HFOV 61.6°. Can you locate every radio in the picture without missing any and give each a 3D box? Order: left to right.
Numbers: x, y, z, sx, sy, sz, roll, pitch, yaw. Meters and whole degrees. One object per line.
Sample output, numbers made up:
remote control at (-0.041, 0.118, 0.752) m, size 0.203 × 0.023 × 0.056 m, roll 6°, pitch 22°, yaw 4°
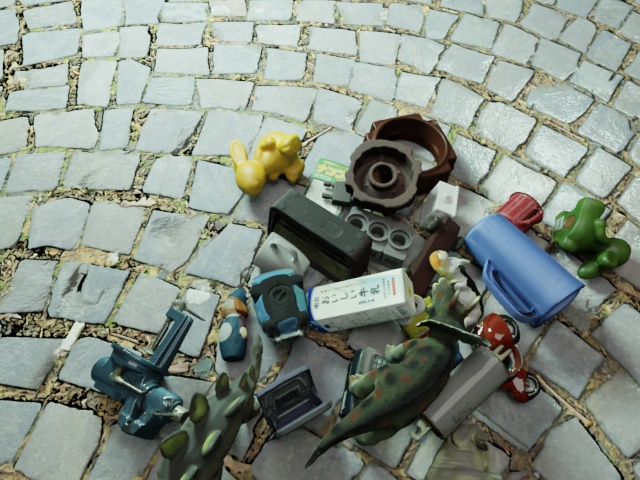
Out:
radio at (-0.002, -0.003, 1.147) m, size 0.230 × 0.131 × 0.073 m, roll 32°, pitch 59°, yaw 14°

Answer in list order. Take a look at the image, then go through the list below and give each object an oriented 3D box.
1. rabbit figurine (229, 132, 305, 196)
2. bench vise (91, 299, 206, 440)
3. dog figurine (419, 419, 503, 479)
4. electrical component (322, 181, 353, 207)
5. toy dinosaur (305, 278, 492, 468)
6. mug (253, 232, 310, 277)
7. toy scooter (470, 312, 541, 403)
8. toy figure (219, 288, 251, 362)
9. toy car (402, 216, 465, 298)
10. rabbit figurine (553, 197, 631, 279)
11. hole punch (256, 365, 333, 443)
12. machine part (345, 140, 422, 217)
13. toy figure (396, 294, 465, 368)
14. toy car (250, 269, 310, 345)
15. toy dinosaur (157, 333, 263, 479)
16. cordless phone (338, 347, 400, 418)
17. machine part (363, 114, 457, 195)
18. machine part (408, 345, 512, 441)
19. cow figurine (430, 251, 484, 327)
rabbit figurine at (-0.139, -0.178, 1.252) m, size 0.162 × 0.121 × 0.173 m, roll 27°, pitch 60°, yaw 17°
bench vise at (-0.296, 0.222, 0.971) m, size 0.224 × 0.128 × 0.240 m, roll 13°, pitch 66°, yaw 37°
dog figurine at (0.208, 0.409, 0.940) m, size 0.191 × 0.121 × 0.172 m, roll -16°, pitch 26°, yaw 5°
electrical component at (0.052, -0.111, 1.267) m, size 0.094 × 0.021 × 0.063 m, roll 10°, pitch 58°, yaw -1°
toy dinosaur at (0.149, 0.232, 0.896) m, size 0.131 × 0.192 × 0.405 m, roll 44°, pitch 56°, yaw 5°
mug at (-0.073, 0.038, 1.137) m, size 0.107 × 0.109 × 0.081 m, roll 31°, pitch 55°, yaw -2°
toy scooter at (0.344, 0.237, 1.064) m, size 0.135 × 0.075 × 0.184 m, roll -11°, pitch 65°, yaw -10°
toy figure at (-0.169, 0.163, 1.070) m, size 0.064 × 0.057 × 0.154 m, roll -9°, pitch 60°, yaw 10°
toy car at (0.238, 0.040, 1.163) m, size 0.089 × 0.053 × 0.202 m, roll 36°, pitch 73°, yaw -10°
rabbit figurine at (0.628, 0.007, 1.207) m, size 0.170 × 0.121 × 0.159 m, roll 29°, pitch 53°, yaw -4°
hole punch at (-0.050, 0.294, 0.966) m, size 0.142 × 0.115 × 0.092 m, roll -29°, pitch 71°, yaw -18°
machine part at (0.141, -0.140, 1.207) m, size 0.179 × 0.056 × 0.179 m, roll -1°, pitch 70°, yaw 3°
toy figure at (0.217, 0.191, 1.077) m, size 0.082 × 0.089 × 0.180 m, roll -34°, pitch 75°, yaw -18°
toy car at (-0.072, 0.143, 1.066) m, size 0.109 × 0.102 × 0.162 m, roll -17°, pitch 52°, yaw -9°
toy dinosaur at (-0.202, 0.348, 0.875) m, size 0.105 × 0.198 × 0.471 m, roll 20°, pitch 57°, yaw 11°
cordless phone at (0.136, 0.293, 1.008) m, size 0.184 × 0.088 × 0.146 m, roll 16°, pitch 58°, yaw -2°
machine part at (0.217, -0.210, 1.323) m, size 0.201 × 0.087 × 0.201 m, roll -13°, pitch 62°, yaw -13°
machine part at (0.256, 0.275, 0.971) m, size 0.243 × 0.079 × 0.079 m, roll -38°, pitch 68°, yaw -12°
cow figurine at (0.289, 0.094, 1.115) m, size 0.098 × 0.068 × 0.167 m, roll -18°, pitch 95°, yaw -24°
